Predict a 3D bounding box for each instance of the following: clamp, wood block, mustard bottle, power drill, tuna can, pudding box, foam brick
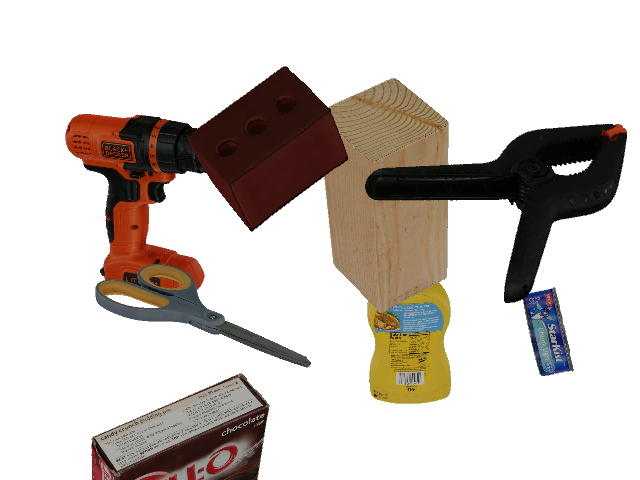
[{"bbox_3d":[0.162,-0.034,0.806,0.209,0.036,0.165,-21,45,-21],"label":"clamp"},{"bbox_3d":[0.065,-0.041,1.046,0.090,0.206,0.091,-27,49,-19],"label":"wood block"},{"bbox_3d":[0.103,0.095,1.241,0.096,0.192,0.058,-1,22,5],"label":"mustard bottle"},{"bbox_3d":[-0.163,-0.036,1.082,0.185,0.188,0.057,10,29,20],"label":"power drill"},{"bbox_3d":[0.229,0.092,1.074,0.034,0.086,0.086,-13,-3,12],"label":"tuna can"},{"bbox_3d":[-0.091,0.145,0.689,0.113,0.090,0.039,-22,51,-32],"label":"pudding box"},{"bbox_3d":[-0.032,-0.056,0.654,0.078,0.053,0.051,-38,-33,-7],"label":"foam brick"}]

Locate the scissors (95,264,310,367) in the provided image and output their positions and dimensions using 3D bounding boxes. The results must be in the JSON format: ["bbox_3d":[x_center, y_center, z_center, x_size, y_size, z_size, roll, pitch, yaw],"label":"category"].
[{"bbox_3d":[-0.092,0.059,0.912,0.202,0.016,0.096,13,26,11],"label":"scissors"}]
